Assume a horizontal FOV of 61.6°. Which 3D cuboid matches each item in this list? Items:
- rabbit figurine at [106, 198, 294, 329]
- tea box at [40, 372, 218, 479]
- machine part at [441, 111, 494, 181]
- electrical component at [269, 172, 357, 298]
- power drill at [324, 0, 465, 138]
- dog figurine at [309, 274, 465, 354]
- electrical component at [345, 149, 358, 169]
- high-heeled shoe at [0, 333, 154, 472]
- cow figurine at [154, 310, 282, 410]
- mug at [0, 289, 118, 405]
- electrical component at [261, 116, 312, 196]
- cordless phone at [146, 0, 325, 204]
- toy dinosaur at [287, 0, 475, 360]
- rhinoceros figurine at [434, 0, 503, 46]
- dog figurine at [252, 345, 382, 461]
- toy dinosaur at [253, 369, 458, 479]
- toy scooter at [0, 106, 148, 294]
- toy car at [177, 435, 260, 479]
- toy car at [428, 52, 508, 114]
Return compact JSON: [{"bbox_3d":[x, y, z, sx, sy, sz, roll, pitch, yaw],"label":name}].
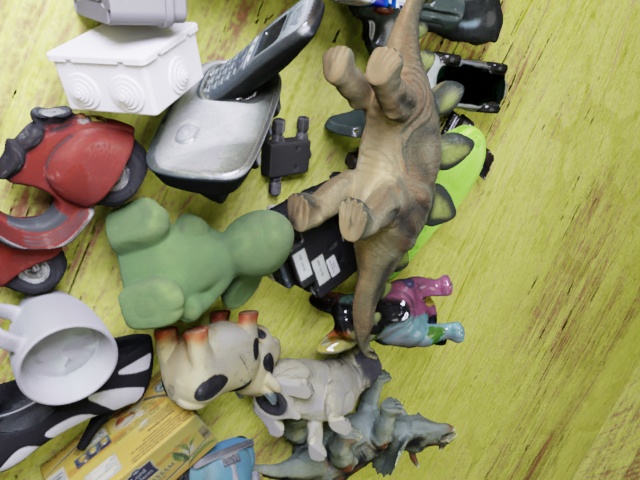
[{"bbox_3d":[-0.106,0.027,0.552,0.170,0.121,0.159,-14,161,-3],"label":"rabbit figurine"},{"bbox_3d":[-0.218,0.246,0.619,0.170,0.098,0.068,-36,132,-19],"label":"tea box"},{"bbox_3d":[0.228,-0.143,0.840,0.138,0.039,0.084,24,90,-44],"label":"machine part"},{"bbox_3d":[-0.001,-0.002,0.638,0.134,0.058,0.114,-32,122,-26],"label":"electrical component"},{"bbox_3d":[0.055,-0.226,0.621,0.232,0.086,0.207,-6,110,-30],"label":"power drill"},{"bbox_3d":[0.090,0.116,0.813,0.219,0.191,0.108,-4,79,-14],"label":"dog figurine"},{"bbox_3d":[0.075,-0.095,0.725,0.102,0.045,0.078,3,109,-42],"label":"electrical component"},{"bbox_3d":[-0.280,0.139,0.521,0.248,0.086,0.145,29,89,-50],"label":"high-heeled shoe"},{"bbox_3d":[-0.108,0.149,0.649,0.195,0.086,0.127,-5,94,-64],"label":"cow figurine"},{"bbox_3d":[-0.254,0.086,0.492,0.109,0.107,0.080,26,94,-42],"label":"mug"},{"bbox_3d":[-0.039,-0.099,0.640,0.063,0.021,0.093,-13,120,-37],"label":"electrical component"},{"bbox_3d":[-0.063,-0.120,0.468,0.088,0.184,0.146,33,57,-27],"label":"cordless phone"},{"bbox_3d":[0.074,-0.049,0.577,0.198,0.105,0.470,-9,123,-42],"label":"toy dinosaur"},{"bbox_3d":[0.186,-0.325,0.652,0.073,0.112,0.190,-38,140,-17],"label":"rhinoceros figurine"},{"bbox_3d":[-0.004,0.199,0.804,0.121,0.172,0.190,-44,-174,33],"label":"dog figurine"},{"bbox_3d":[0.040,0.344,0.893,0.405,0.131,0.192,-10,118,-31],"label":"toy dinosaur"},{"bbox_3d":[-0.244,-0.045,0.455,0.184,0.075,0.135,-51,134,0],"label":"toy scooter"},{"bbox_3d":[-0.145,0.322,0.687,0.109,0.103,0.161,0,147,-46],"label":"toy car"},{"bbox_3d":[0.202,-0.221,0.763,0.201,0.056,0.073,-7,111,-40],"label":"toy car"}]
